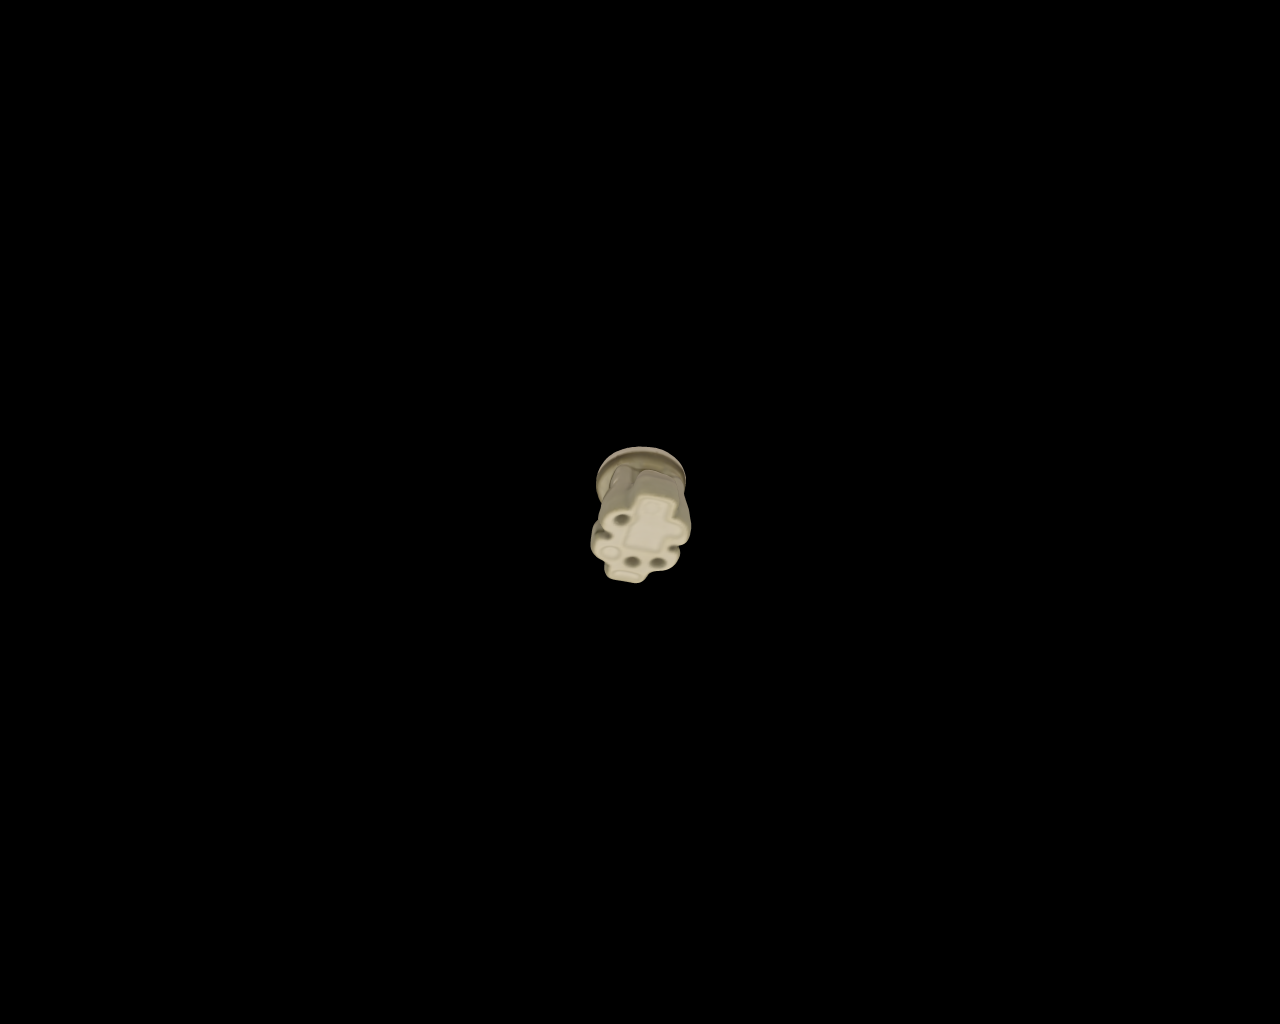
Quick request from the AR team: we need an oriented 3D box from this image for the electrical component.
[{"bbox_3d":[0.001,-0.003,0.650,0.058,0.057,0.078,11,-47,-11],"label":"electrical component"}]
